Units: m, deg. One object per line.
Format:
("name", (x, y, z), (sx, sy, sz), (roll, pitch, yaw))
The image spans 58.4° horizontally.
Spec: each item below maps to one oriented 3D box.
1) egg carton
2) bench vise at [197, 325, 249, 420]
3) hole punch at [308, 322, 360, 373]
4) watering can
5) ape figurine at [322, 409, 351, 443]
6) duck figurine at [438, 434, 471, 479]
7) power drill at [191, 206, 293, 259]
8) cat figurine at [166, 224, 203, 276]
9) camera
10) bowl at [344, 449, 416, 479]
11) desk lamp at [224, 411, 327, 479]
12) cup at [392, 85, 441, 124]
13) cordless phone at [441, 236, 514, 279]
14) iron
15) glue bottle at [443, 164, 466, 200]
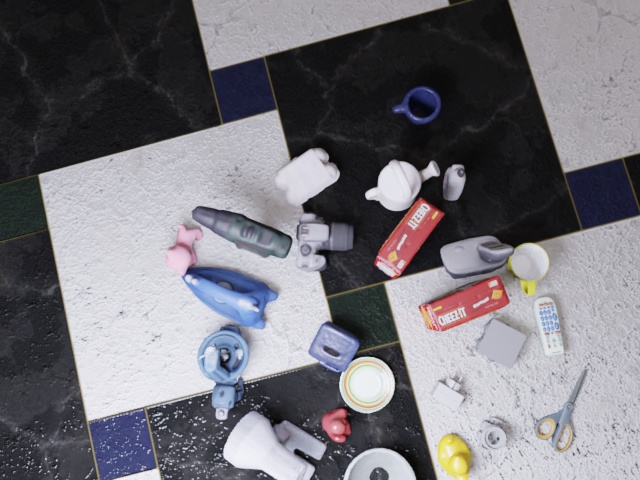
("egg carton", (-0.033, -0.158, 1.423), (0.150, 0.069, 0.107), (-35, 83, -1))
("bench vise", (-0.214, 0.301, 1.305), (0.121, 0.220, 0.207), (-17, 83, 1))
("hole punch", (0.035, 0.257, 1.360), (0.108, 0.091, 0.101), (27, 86, 6))
("watering can", (0.192, -0.138, 1.345), (0.173, 0.194, 0.101), (-43, 83, -2))
("ape figurine", (0.041, 0.434, 1.339), (0.076, 0.092, 0.078), (23, 85, 6))
("duck figurine", (0.314, 0.505, 1.319), (0.077, 0.086, 0.104), (-18, 83, 1))
("power drill", (-0.171, -0.013, 1.344), (0.229, 0.208, 0.076), (19, 85, 5))
("cat figurine", (-0.339, 0.023, 1.395), (0.067, 0.118, 0.128), (7, 84, 4))
("camera", (0.013, 0.005, 1.386), (0.136, 0.101, 0.143), (2, 84, 4))
("bowl", (0.138, 0.563, 1.328), (0.167, 0.075, 0.167), (0, 83, 3))
("desk lamp", (-0.096, 0.471, 1.282), (0.203, 0.213, 0.118), (28, 86, 6))
("cup", (0.235, -0.319, 1.413), (0.117, 0.095, 0.092), (-10, 83, 2))
("cordless phone", (0.363, 0.035, 1.320), (0.147, 0.185, 0.094), (-15, 83, 2))
("iron", (-0.238, 0.123, 1.366), (0.258, 0.141, 0.119), (22, 85, 6))
("glue bottle", (0.320, -0.145, 1.349), (0.037, 0.173, 0.078), (2, 83, 4))
